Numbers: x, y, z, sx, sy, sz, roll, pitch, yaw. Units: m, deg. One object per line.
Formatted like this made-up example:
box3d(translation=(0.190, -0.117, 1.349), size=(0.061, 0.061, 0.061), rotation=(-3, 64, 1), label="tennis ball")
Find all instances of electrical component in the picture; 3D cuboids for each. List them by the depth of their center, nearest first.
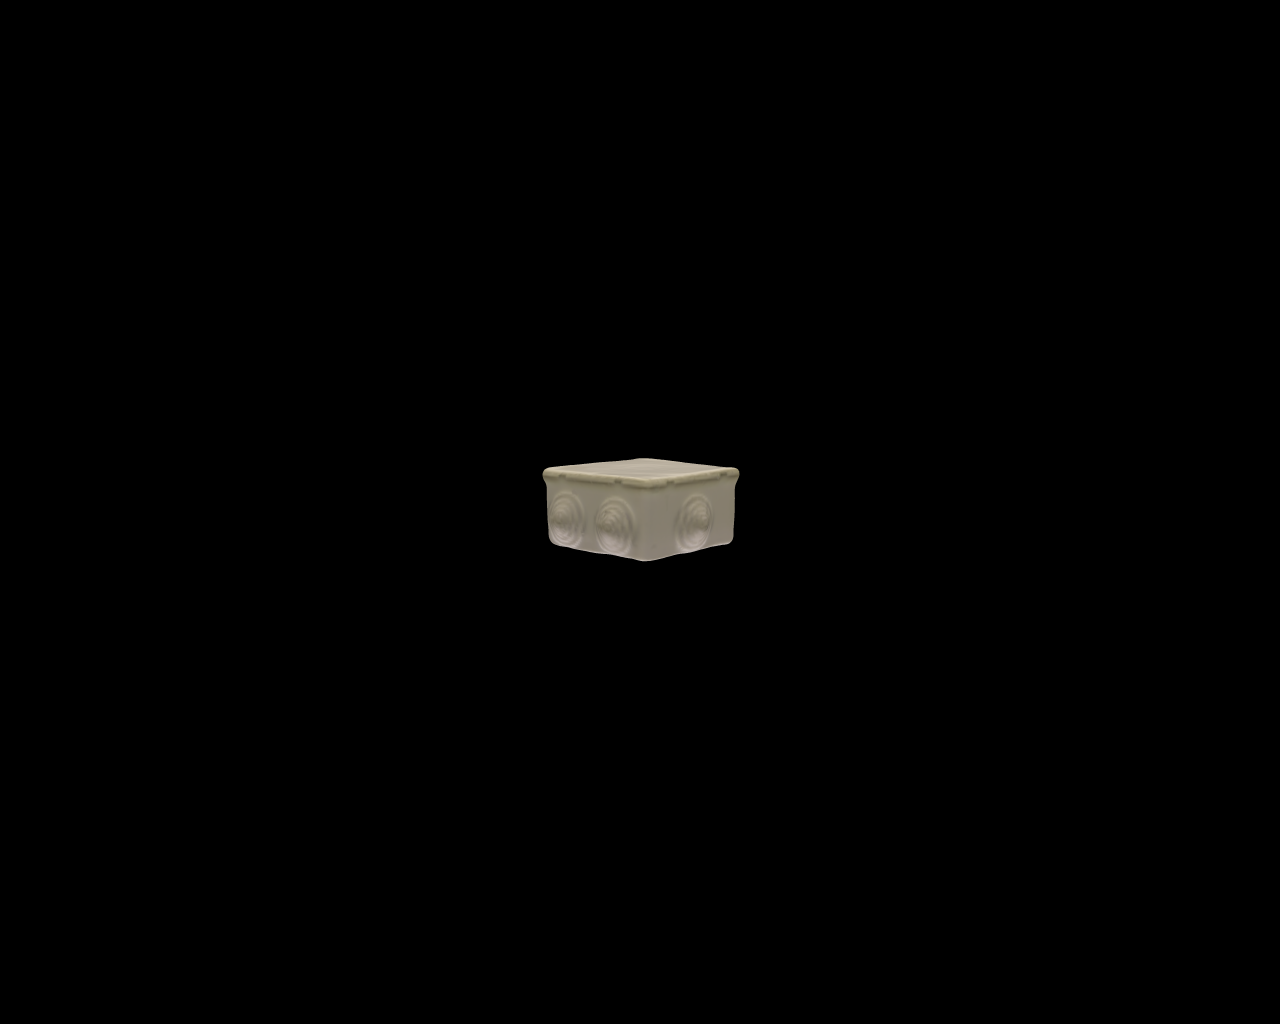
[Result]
box3d(translation=(0.001, -0.003, 0.650), size=(0.100, 0.048, 0.100), rotation=(8, 12, 43), label="electrical component")
